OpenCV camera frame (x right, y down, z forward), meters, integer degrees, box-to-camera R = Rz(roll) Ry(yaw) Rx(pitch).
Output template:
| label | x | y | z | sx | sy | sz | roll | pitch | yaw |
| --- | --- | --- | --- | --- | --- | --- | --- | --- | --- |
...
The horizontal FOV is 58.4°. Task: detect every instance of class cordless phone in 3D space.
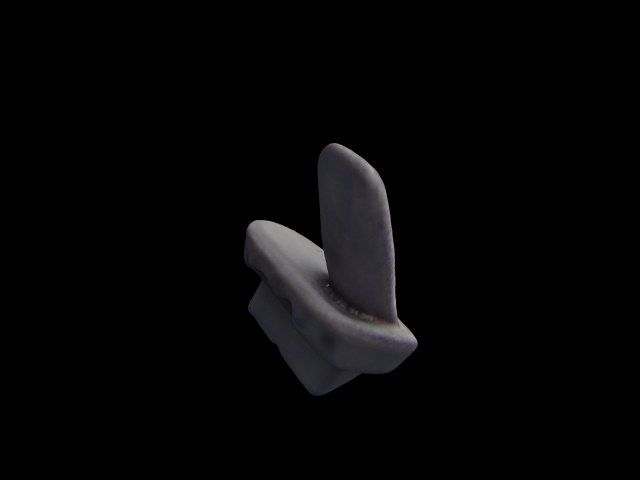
| label | x | y | z | sx | sy | sz | roll | pitch | yaw |
| --- | --- | --- | --- | --- | --- | --- | --- | --- | --- |
| cordless phone | 0.004 | 0.001 | 0.400 | 0.094 | 0.185 | 0.147 | -25 | 45 | -28 |
